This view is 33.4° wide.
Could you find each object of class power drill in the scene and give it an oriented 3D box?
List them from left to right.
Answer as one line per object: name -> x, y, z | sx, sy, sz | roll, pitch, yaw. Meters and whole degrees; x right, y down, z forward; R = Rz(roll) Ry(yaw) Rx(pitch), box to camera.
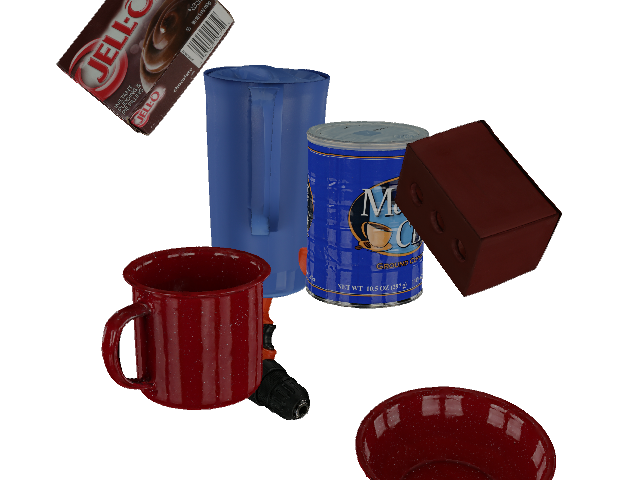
power drill -> -0.055, 0.086, 1.189 | 0.185, 0.188, 0.057 | 28, 11, 41

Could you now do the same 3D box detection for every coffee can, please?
coffee can -> 0.039, -0.025, 0.912 | 0.103, 0.140, 0.103 | 1, 16, 0

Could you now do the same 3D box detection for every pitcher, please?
pitcher -> -0.061, -0.063, 1.144 | 0.145, 0.243, 0.148 | 16, 21, 40

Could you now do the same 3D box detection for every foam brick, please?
foam brick -> 0.085, -0.018, 0.593 | 0.051, 0.078, 0.053 | -20, -34, -22

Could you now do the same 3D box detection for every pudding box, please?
pudding box -> -0.132, -0.149, 0.806 | 0.090, 0.113, 0.039 | 38, -2, 28

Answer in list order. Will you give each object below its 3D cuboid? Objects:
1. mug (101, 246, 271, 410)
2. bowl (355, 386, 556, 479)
mug -> -0.086, 0.059, 0.676 | 0.093, 0.081, 0.117 | 16, 23, 41
bowl -> 0.108, 0.189, 0.876 | 0.162, 0.055, 0.162 | 1, 30, 0
